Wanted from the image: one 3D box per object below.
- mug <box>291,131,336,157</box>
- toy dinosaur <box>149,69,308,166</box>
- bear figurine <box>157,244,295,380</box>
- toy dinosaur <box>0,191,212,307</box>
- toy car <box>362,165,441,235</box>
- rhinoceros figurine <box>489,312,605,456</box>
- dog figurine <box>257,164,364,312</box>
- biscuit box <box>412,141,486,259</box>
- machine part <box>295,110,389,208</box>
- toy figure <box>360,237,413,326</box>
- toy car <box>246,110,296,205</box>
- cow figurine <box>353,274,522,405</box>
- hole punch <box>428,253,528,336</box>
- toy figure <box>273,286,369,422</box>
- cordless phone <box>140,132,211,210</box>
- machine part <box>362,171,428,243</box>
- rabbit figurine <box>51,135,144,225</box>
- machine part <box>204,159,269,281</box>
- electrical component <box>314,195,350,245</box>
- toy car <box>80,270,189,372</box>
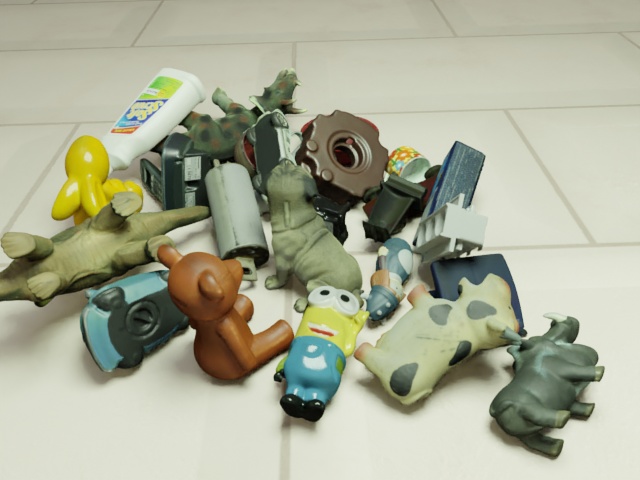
[{"bbox_3d":[-0.035,-0.143,1.001,0.081,0.109,0.107,-4,35,46],"label":"mug"},{"bbox_3d":[-0.206,-0.214,1.092,0.405,0.131,0.192,-34,48,-24],"label":"toy dinosaur"},{"bbox_3d":[-0.117,0.077,0.663,0.120,0.195,0.132,24,45,32],"label":"bear figurine"},{"bbox_3d":[-0.299,0.007,0.760,0.471,0.105,0.199,-21,1,-43],"label":"toy dinosaur"},{"bbox_3d":[0.165,-0.069,0.944,0.202,0.053,0.089,-22,64,-22],"label":"toy car"},{"bbox_3d":[0.274,0.165,0.646,0.112,0.073,0.190,19,44,38],"label":"rhinoceros figurine"},{"bbox_3d":[-0.005,-0.001,0.758,0.173,0.190,0.121,18,43,20],"label":"dog figurine"},{"bbox_3d":[0.216,-0.069,0.885,0.063,0.059,0.203,26,60,1],"label":"biscuit box"},{"bbox_3d":[0.043,-0.149,0.969,0.179,0.056,0.179,10,67,-23],"label":"machine part"},{"bbox_3d":[0.100,0.056,0.782,0.064,0.057,0.154,29,40,-4],"label":"toy figure"},{"bbox_3d":[-0.082,-0.147,0.940,0.073,0.056,0.202,-29,52,24],"label":"toy car"},{"bbox_3d":[0.152,0.116,0.647,0.195,0.085,0.127,-45,65,0],"label":"cow figurine"},{"bbox_3d":[0.209,0.084,0.731,0.142,0.092,0.116,-5,43,-10],"label":"hole punch"},{"bbox_3d":[-0.003,0.137,0.676,0.082,0.089,0.180,29,50,-12],"label":"toy figure"},{"bbox_3d":[-0.277,-0.131,0.962,0.089,0.146,0.184,-18,39,-36],"label":"cordless phone"},{"bbox_3d":[0.119,-0.052,0.872,0.084,0.039,0.139,32,59,10],"label":"machine part"},{"bbox_3d":[-0.379,-0.081,0.884,0.122,0.173,0.162,4,35,0],"label":"rabbit figurine"},{"bbox_3d":[-0.134,-0.038,0.862,0.079,0.079,0.243,-12,57,-12],"label":"machine part"},{"bbox_3d":[-0.010,-0.037,0.893,0.119,0.074,0.048,16,41,15],"label":"electrical component"},{"bbox_3d":[-0.256,0.094,0.723,0.103,0.109,0.161,7,28,38],"label":"toy car"}]
